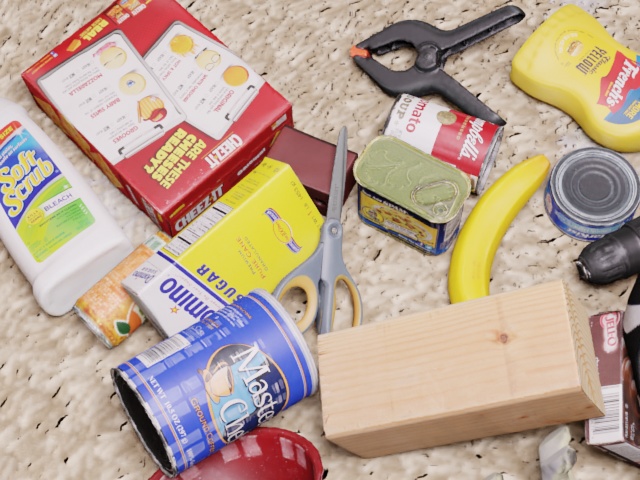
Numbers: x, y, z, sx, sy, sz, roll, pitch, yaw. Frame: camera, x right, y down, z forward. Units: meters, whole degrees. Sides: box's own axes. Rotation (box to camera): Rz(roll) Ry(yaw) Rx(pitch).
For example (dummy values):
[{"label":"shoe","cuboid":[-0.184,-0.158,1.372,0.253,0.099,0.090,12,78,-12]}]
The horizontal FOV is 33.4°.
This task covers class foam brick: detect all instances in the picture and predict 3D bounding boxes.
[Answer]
[{"label":"foam brick","cuboid":[-0.009,-0.063,1.002,0.078,0.053,0.051,23,68,14]}]

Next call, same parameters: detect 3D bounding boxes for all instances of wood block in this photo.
[{"label":"wood block","cuboid":[0.111,0.108,0.858,0.206,0.090,0.091,-15,62,21]}]

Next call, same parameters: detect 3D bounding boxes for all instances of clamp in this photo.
[{"label":"clamp","cuboid":[0.113,-0.164,1.039,0.172,0.039,0.120,-1,76,23]}]

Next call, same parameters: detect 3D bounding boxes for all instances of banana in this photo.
[{"label":"banana","cuboid":[0.157,0.005,0.968,0.070,0.037,0.197,9,64,18]}]

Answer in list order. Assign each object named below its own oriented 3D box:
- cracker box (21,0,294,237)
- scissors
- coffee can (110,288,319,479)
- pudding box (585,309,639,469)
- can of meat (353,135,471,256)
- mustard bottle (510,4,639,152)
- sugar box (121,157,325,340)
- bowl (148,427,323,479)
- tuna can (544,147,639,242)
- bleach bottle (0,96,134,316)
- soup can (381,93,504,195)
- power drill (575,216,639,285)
[{"label":"cracker box","cuboid":[-0.155,-0.129,1.030,0.164,0.072,0.214,-42,71,-14]},{"label":"scissors","cuboid":[-0.006,0.001,0.943,0.096,0.016,0.202,-6,88,-25]},{"label":"coffee can","cuboid":[-0.086,0.117,0.881,0.140,0.103,0.103,-29,67,-21]},{"label":"pudding box","cuboid":[0.258,0.125,0.882,0.039,0.089,0.113,-15,58,44]},{"label":"can of meat","cuboid":[0.082,-0.037,0.968,0.102,0.084,0.057,28,69,15]},{"label":"mustard bottle","cuboid":[0.283,-0.140,1.020,0.192,0.058,0.096,41,74,18]},{"label":"sugar box","cuboid":[-0.079,0.017,0.945,0.176,0.093,0.048,-44,33,-17]},{"label":"bowl","cuboid":[-0.068,0.220,0.848,0.162,0.055,0.162,-14,26,7]},{"label":"tuna can","cuboid":[0.253,-0.043,0.990,0.086,0.034,0.086,-1,65,2]},{"label":"bleach bottle","cuboid":[-0.283,-0.051,1.006,0.102,0.068,0.251,-37,67,-15]},{"label":"soup can","cuboid":[0.113,-0.091,1.001,0.102,0.068,0.068,21,68,13]},{"label":"power drill","cuboid":[0.336,0.026,0.900,0.184,0.057,0.188,-24,37,-7]}]
